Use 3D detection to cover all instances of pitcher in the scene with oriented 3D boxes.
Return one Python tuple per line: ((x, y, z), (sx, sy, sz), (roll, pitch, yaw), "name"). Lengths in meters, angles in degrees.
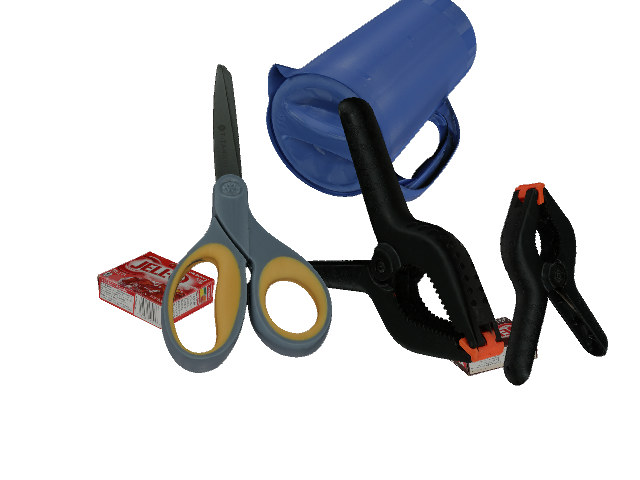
((0.070, -0.151, 1.083), (0.145, 0.149, 0.242), (8, 37, 34), "pitcher")

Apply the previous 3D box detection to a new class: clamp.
((0.055, 0.005, 0.759), (0.036, 0.165, 0.210), (-11, 36, -36), "clamp")
((0.187, 0.039, 0.921), (0.120, 0.171, 0.039), (-23, 7, -40), "clamp")

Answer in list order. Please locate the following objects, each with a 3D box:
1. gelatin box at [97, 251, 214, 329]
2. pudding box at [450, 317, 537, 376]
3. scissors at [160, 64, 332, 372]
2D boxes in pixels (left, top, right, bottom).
((-0.160, 0.046, 1.037), (0.089, 0.030, 0.073), (22, 30, 30), "gelatin box")
((0.240, 0.150, 1.526), (0.113, 0.039, 0.090), (-14, 18, -16), "pudding box")
((-0.032, -0.015, 0.582), (0.096, 0.201, 0.016), (13, -35, -1), "scissors")
